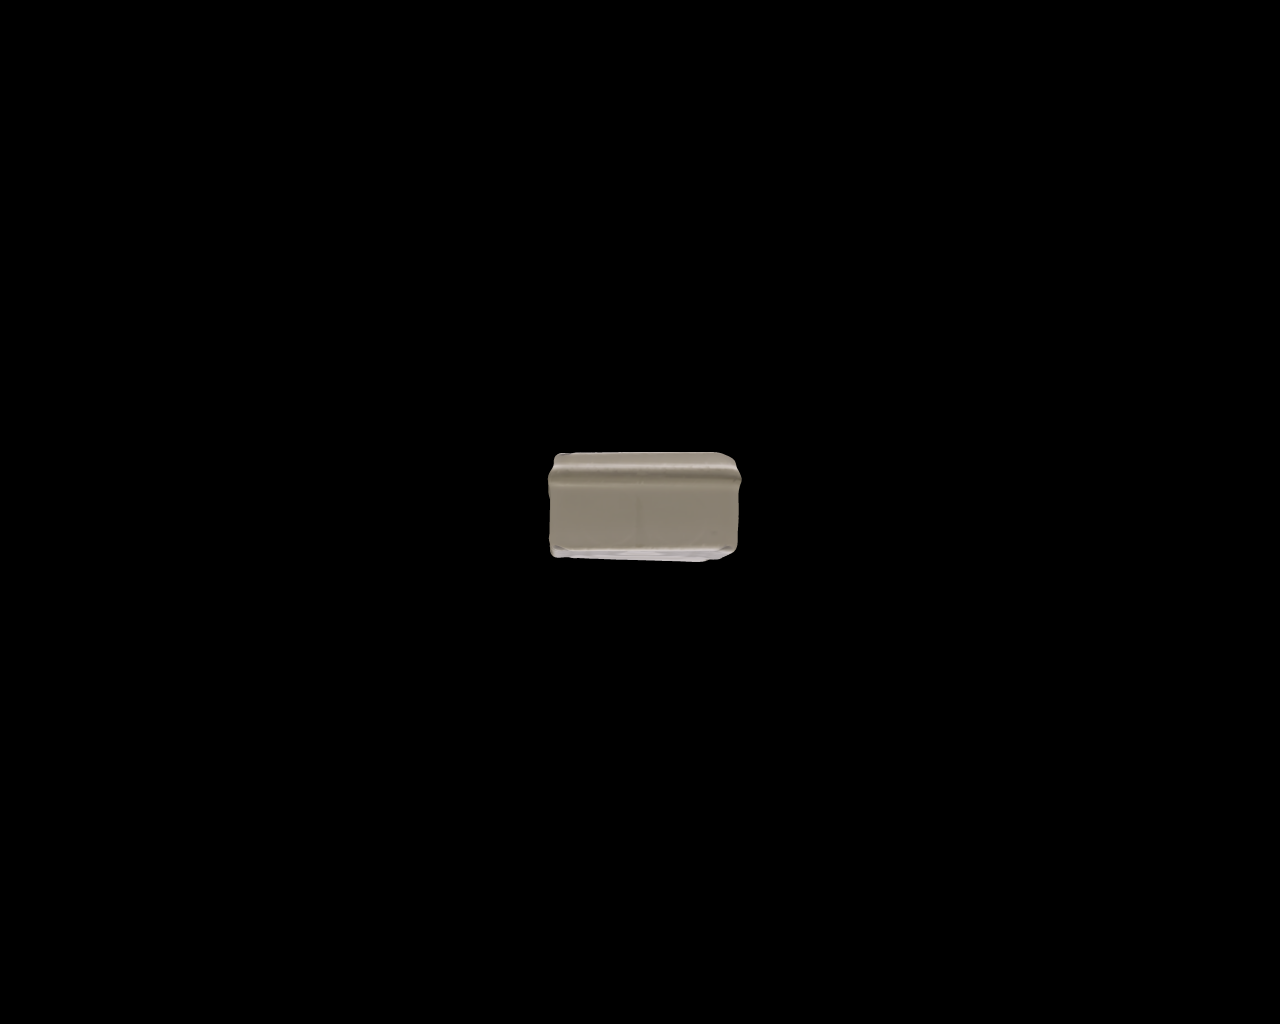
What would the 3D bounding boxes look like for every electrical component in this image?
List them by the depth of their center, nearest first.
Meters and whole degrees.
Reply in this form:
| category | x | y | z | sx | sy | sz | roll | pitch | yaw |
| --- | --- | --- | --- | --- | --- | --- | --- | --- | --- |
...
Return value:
| category | x | y | z | sx | sy | sz | roll | pitch | yaw |
| --- | --- | --- | --- | --- | --- | --- | --- | --- | --- |
| electrical component | 0.001 | -0.003 | 0.650 | 0.113 | 0.057 | 0.078 | 1 | -7 | -5 |
